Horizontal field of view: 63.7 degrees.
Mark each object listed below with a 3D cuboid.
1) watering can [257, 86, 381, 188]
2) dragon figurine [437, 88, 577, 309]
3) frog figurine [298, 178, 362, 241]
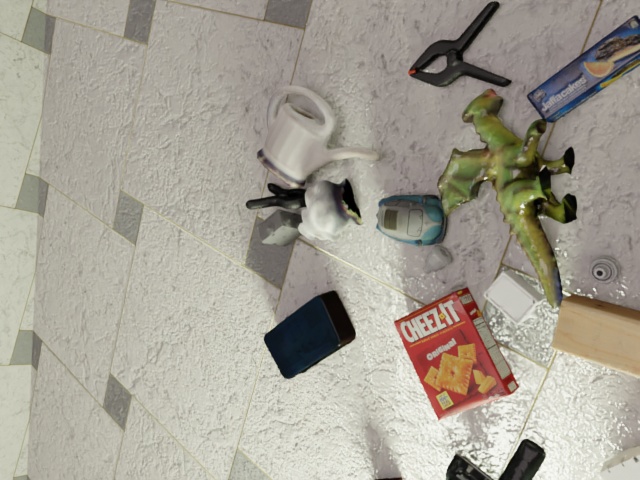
[{"bbox_3d":[-0.026,-0.219,1.220,0.352,0.104,0.221,45,118,28],"label":"watering can"},{"bbox_3d":[0.333,-0.090,0.966,0.242,0.122,0.411,0,86,49],"label":"dragon figurine"},{"bbox_3d":[0.004,-0.060,1.197,0.158,0.124,0.137,-25,97,24],"label":"frog figurine"}]
